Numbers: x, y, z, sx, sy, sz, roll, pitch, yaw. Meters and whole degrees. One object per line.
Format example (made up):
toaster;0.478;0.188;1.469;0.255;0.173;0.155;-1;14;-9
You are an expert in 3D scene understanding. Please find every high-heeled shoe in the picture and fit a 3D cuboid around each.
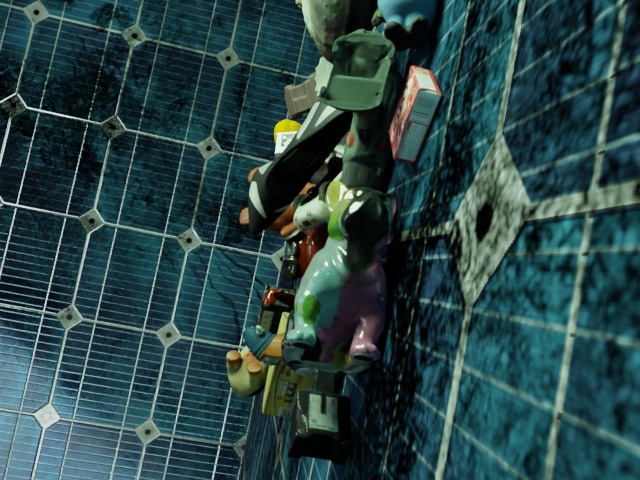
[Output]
high-heeled shoe;-0.028;-0.108;0.835;0.145;0.086;0.248;26;94;57

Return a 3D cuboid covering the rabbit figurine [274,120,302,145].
rabbit figurine;-0.014;-0.199;1.121;0.162;0.173;0.122;118;159;-54

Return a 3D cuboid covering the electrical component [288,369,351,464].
electrical component;-0.002;0.224;0.700;0.119;0.075;0.047;-96;19;-57

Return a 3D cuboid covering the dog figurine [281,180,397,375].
dog figurine;0.030;0.040;0.647;0.191;0.108;0.219;110;174;-67

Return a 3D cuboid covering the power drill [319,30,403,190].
power drill;0.059;-0.145;0.692;0.207;0.086;0.232;50;-127;-65

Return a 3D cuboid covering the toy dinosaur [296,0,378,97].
toy dinosaur;0.035;-0.319;0.756;0.404;0.131;0.192;54;-158;-83

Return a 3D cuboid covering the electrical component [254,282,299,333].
electrical component;-0.044;0.140;0.936;0.058;0.134;0.114;-85;11;-52

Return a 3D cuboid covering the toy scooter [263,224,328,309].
toy scooter;-0.020;0.055;0.806;0.075;0.135;0.184;-18;67;60

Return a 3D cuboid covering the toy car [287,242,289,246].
toy car;-0.005;0.013;1.050;0.162;0.109;0.102;-120;15;-64

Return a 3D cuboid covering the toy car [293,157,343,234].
toy car;0.026;-0.084;0.821;0.073;0.056;0.202;-21;22;44

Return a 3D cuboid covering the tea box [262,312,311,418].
tea box;-0.034;0.213;0.894;0.068;0.098;0.169;-93;18;-64

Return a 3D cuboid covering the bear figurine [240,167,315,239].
bear figurine;-0.030;-0.067;0.955;0.196;0.132;0.120;-3;71;46

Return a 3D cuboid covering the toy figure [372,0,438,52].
toy figure;0.110;-0.315;0.681;0.089;0.082;0.180;115;162;-65

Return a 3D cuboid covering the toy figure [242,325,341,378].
toy figure;-0.040;0.162;0.779;0.058;0.154;0.064;-84;9;-56

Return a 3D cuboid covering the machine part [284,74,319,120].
machine part;0.017;-0.275;1.008;0.179;0.179;0.056;-131;25;-82

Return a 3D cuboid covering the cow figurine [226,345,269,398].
cow figurine;-0.100;0.222;1.017;0.195;0.086;0.127;-44;-29;-53
